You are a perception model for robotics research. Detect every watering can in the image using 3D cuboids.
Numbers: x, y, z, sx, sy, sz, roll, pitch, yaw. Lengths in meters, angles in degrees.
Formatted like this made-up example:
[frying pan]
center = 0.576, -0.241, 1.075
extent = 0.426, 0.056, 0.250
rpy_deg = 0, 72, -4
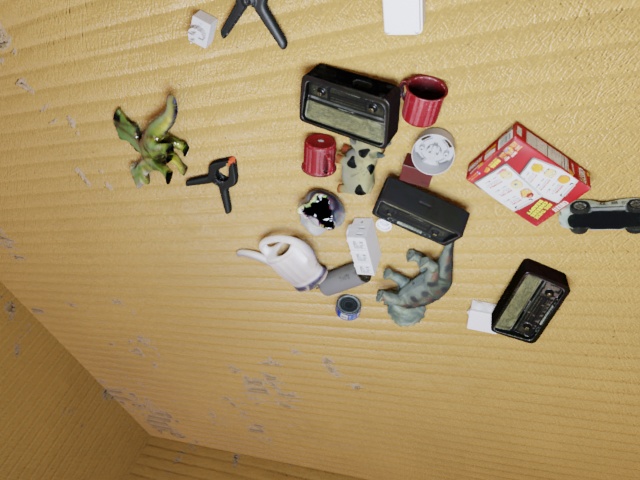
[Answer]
[watering can]
center = -0.116, 0.071, 1.657
extent = 0.222, 0.106, 0.345
rpy_deg = 46, 147, -22

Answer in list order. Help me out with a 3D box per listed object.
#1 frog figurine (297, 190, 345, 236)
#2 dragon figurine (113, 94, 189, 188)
[frog figurine]
center = 0.004, -0.074, 1.471
extent = 0.137, 0.123, 0.158
rpy_deg = 9, 172, 4
[dragon figurine]
center = -0.500, -0.292, 1.474
extent = 0.243, 0.125, 0.400
rpy_deg = 27, 137, 10
